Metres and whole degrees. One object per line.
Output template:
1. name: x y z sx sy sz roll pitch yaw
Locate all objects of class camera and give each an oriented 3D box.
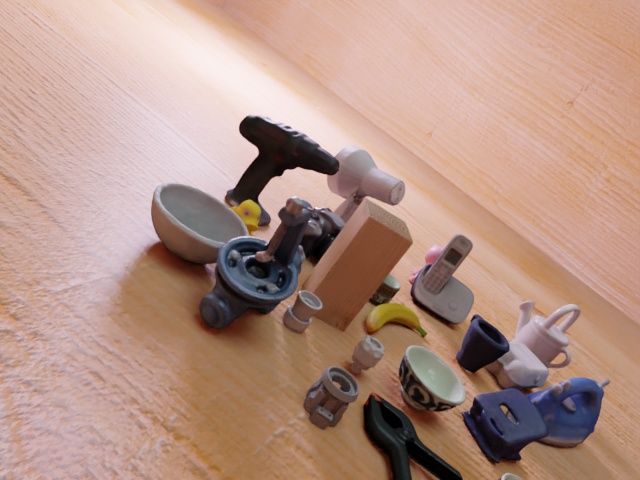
1. camera: 0.011 0.004 1.157 0.136 0.100 0.144 44 22 23

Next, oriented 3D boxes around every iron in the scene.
1. iron: 0.479 0.321 1.132 0.259 0.141 0.118 15 28 -42

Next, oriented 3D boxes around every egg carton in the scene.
1. egg carton: 0.429 0.278 1.250 0.151 0.069 0.107 14 29 -44

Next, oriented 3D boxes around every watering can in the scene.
1. watering can: 0.533 0.219 1.360 0.172 0.194 0.101 45 23 24

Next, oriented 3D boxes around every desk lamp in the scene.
1. desk lamp: 0.087 -0.082 1.301 0.118 0.213 0.202 7 35 -52

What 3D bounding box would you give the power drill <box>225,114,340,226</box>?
1. power drill: -0.093 -0.137 1.152 0.229 0.208 0.076 42 21 17

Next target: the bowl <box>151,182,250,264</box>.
1. bowl: -0.200 -0.014 0.909 0.168 0.074 0.167 30 21 -13

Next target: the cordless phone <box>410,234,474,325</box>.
1. cordless phone: 0.310 0.089 1.313 0.148 0.185 0.094 33 21 -7

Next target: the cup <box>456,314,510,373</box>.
1. cup: 0.322 0.216 1.183 0.092 0.095 0.117 25 23 -24

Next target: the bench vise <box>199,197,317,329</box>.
1. bench vise: -0.072 0.015 0.836 0.121 0.219 0.207 34 21 -4

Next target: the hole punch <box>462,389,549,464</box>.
1. hole punch: 0.315 0.311 0.972 0.101 0.091 0.108 20 25 -35

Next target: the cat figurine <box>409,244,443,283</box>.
1. cat figurine: 0.286 0.061 1.433 0.067 0.117 0.128 36 21 3

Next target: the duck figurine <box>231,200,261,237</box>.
1. duck figurine: -0.140 -0.035 1.030 0.078 0.086 0.104 20 26 -36
